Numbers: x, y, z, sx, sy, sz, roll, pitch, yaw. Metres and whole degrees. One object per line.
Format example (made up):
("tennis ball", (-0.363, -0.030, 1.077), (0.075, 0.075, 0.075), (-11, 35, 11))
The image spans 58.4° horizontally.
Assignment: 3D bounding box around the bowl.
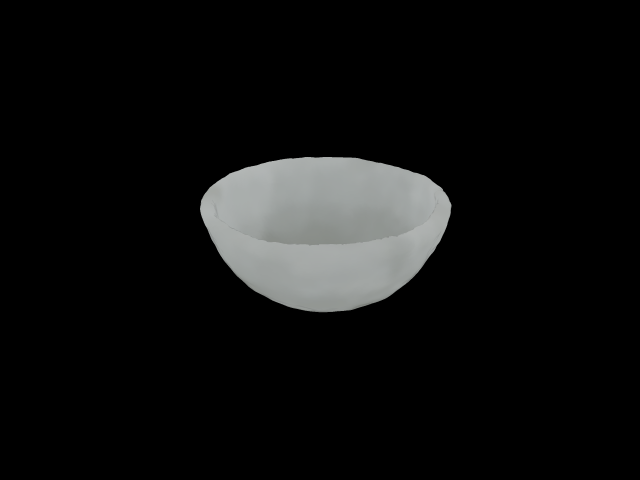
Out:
("bowl", (0.004, 0.001, 0.400), (0.167, 0.075, 0.167), (0, 27, 0))
